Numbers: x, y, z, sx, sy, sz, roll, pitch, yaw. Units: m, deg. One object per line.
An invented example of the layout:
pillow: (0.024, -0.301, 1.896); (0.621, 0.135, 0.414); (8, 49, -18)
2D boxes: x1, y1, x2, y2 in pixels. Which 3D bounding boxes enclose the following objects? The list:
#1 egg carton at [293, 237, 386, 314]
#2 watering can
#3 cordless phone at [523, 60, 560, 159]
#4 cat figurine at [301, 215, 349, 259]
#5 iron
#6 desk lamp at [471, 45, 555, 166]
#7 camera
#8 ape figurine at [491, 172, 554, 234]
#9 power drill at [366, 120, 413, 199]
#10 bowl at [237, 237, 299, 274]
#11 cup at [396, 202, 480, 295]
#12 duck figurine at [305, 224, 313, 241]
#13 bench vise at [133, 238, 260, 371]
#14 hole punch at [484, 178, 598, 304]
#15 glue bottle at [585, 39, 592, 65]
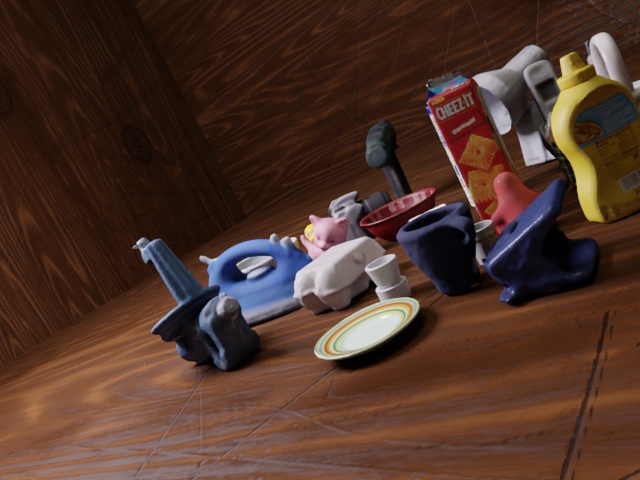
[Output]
egg carton: (0.033, 0.052, 0.883); (0.107, 0.069, 0.151); (-18, 12, 45)
watering can: (0.375, -0.164, 0.721); (0.173, 0.194, 0.101); (-27, 9, 1)
cordless phone: (0.437, -0.234, 0.975); (0.147, 0.185, 0.094); (-27, 9, -1)
cat figurine: (0.010, 0.004, 1.072); (0.067, 0.118, 0.127); (-34, 11, -37)
iron: (-0.097, 0.057, 1.001); (0.257, 0.141, 0.119); (-22, 10, 29)
desk lamp: (0.399, -0.253, 1.109); (0.203, 0.213, 0.117); (-29, 9, -14)
camera: (0.094, -0.060, 1.253); (0.137, 0.101, 0.143); (-26, 9, 2)
ape figurine: (0.253, -0.046, 0.732); (0.077, 0.092, 0.076); (-22, 10, 26)
power drill: (0.169, -0.173, 1.332); (0.075, 0.208, 0.230); (-23, 10, 20)
bowl: (-0.107, 0.064, 1.205); (0.167, 0.075, 0.167); (-26, 9, 5)
cup: (0.154, 0.014, 0.663); (0.092, 0.095, 0.117); (-30, 9, -19)
duck figurine: (-0.001, 0.005, 1.202); (0.077, 0.086, 0.104); (-26, 9, 4)
bench vise: (-0.184, 0.081, 0.856); (0.206, 0.220, 0.122); (-21, 11, 34)
hole punch: (0.216, -0.001, 0.583); (0.100, 0.091, 0.109); (-21, 11, 33)
glue bottle: (0.540, -0.299, 1.093); (0.078, 0.173, 0.037); (-26, 9, 5)
